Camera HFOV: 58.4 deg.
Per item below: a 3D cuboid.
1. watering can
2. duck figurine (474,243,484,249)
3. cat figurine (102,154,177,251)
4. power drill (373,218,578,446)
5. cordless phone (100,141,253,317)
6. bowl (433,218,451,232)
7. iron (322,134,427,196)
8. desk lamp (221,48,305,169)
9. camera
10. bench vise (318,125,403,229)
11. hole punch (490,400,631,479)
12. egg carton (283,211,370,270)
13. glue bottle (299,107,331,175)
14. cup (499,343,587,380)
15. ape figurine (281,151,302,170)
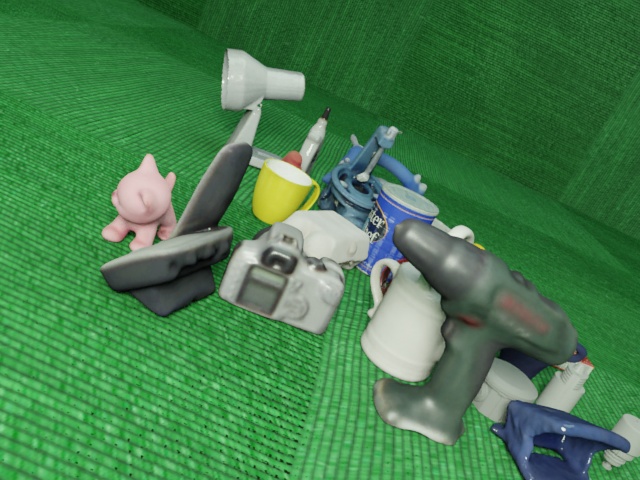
[{"bbox_3d":[0.141,0.073,0.702,0.172,0.194,0.101,28,20,8],"label":"watering can"},{"bbox_3d":[0.278,0.046,1.089,0.105,0.086,0.077,7,27,-41],"label":"duck figurine"},{"bbox_3d":[-0.209,-0.048,0.697,0.067,0.117,0.128,26,20,2],"label":"cat figurine"},{"bbox_3d":[0.141,0.105,0.602,0.230,0.208,0.075,21,20,-12],"label":"power drill"},{"bbox_3d":[-0.143,-0.024,0.618,0.094,0.185,0.148,29,20,9],"label":"cordless phone"},{"bbox_3d":[0.181,-0.008,1.122,0.167,0.074,0.167,23,20,-9],"label":"bowl"},{"bbox_3d":[0.142,-0.117,1.247,0.258,0.141,0.119,27,20,4],"label":"iron"},{"bbox_3d":[-0.131,-0.270,1.196,0.204,0.213,0.117,17,22,-23],"label":"desk lamp"},{"bbox_3d":[-0.041,0.030,0.728,0.143,0.101,0.136,22,20,-10],"label":"camera"},{"bbox_3d":[0.066,-0.131,1.079,0.122,0.219,0.206,11,25,-35],"label":"bench vise"},{"bbox_3d":[0.267,0.218,0.643,0.109,0.091,0.101,19,21,-18],"label":"hole punch"},{"bbox_3d":[0.008,0.003,0.897,0.107,0.069,0.151,37,23,28],"label":"egg carton"},{"bbox_3d":[-0.016,-0.207,1.235,0.037,0.173,0.078,26,20,1],"label":"glue bottle"},{"bbox_3d":[0.310,0.163,0.823,0.117,0.095,0.092,26,20,2],"label":"cup"},{"bbox_3d":[-0.064,-0.128,1.104,0.078,0.092,0.076,11,24,-34],"label":"ape figurine"}]
